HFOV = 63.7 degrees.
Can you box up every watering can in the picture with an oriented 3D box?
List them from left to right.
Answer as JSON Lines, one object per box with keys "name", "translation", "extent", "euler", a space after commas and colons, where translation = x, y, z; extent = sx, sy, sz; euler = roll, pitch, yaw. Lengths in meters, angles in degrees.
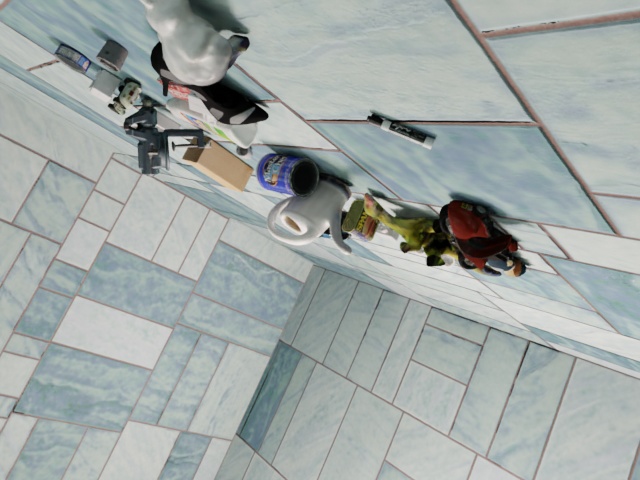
{"name": "watering can", "translation": [0.004, -0.068, 1.347], "extent": [0.349, 0.227, 0.102], "euler": [17, 150, 44]}

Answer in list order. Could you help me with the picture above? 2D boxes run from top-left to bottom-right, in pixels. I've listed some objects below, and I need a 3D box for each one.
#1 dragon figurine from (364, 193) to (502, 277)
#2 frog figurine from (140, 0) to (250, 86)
{"name": "dragon figurine", "translation": [0.283, -0.014, 1.394], "extent": [0.407, 0.121, 0.246], "euler": [28, -171, -25]}
{"name": "frog figurine", "translation": [-0.208, -0.309, 0.778], "extent": [0.139, 0.122, 0.158], "euler": [42, -166, 35]}
